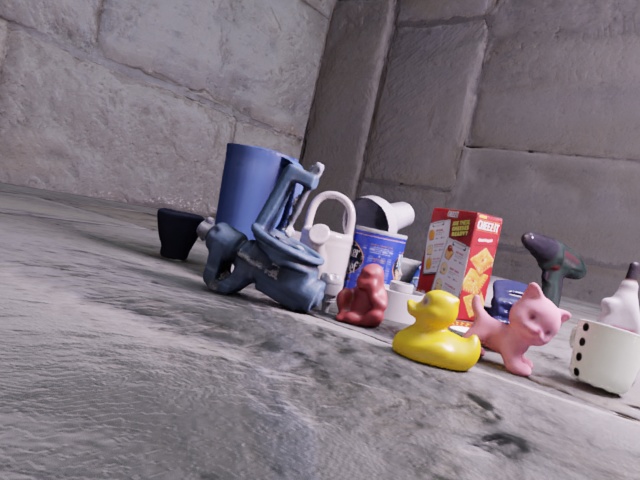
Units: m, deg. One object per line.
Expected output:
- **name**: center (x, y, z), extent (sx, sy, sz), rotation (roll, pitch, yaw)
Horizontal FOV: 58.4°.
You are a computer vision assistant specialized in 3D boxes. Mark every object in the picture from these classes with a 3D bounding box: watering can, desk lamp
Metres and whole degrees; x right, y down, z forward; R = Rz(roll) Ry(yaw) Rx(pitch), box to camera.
- **watering can**: center (0.012, 0.004, 1.077), extent (0.101, 0.194, 0.172), rotation (11, 3, -12)
- **desk lamp**: center (0.137, 0.012, 1.271), extent (0.117, 0.213, 0.204), rotation (14, 3, 36)

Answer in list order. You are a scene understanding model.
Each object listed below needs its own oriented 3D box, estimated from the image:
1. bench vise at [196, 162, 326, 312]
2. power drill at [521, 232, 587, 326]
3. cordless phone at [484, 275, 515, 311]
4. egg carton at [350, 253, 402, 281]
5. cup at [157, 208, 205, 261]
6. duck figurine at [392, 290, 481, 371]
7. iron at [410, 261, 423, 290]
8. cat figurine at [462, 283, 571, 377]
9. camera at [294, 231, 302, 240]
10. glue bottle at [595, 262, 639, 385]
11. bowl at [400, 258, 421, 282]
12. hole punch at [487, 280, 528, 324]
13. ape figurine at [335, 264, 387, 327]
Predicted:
- **bench vise**: center (-0.080, -0.018, 0.843), extent (0.207, 0.220, 0.121), rotation (12, 3, -4)
- **power drill**: center (0.544, 0.097, 1.370), extent (0.230, 0.208, 0.075), rotation (10, 3, -34)
- **cordless phone**: center (0.428, 0.083, 1.400), extent (0.147, 0.185, 0.094), rotation (13, 3, 17)
- **egg carton**: center (0.128, 0.077, 1.443), extent (0.150, 0.069, 0.107), rotation (13, 3, 21)
- **cup**: center (-0.289, -0.011, 1.128), extent (0.117, 0.095, 0.092), rotation (14, 3, 41)
- **duck figurine**: center (0.145, 0.105, 0.694), extent (0.104, 0.086, 0.078), rotation (13, 3, 24)
- **iron**: center (0.321, 0.078, 1.509), extent (0.118, 0.141, 0.259), rotation (14, 3, 43)
- **cat figurine**: center (0.254, 0.110, 0.748), extent (0.127, 0.118, 0.067), rotation (13, 3, 24)
- **camera**: center (-0.098, 0.023, 1.210), extent (0.142, 0.101, 0.137), rotation (14, 3, 43)
- **glue bottle**: center (0.430, 0.116, 0.821), extent (0.078, 0.173, 0.037), rotation (12, 3, 1)
- **bowl**: center (0.223, 0.087, 1.592), extent (0.167, 0.075, 0.167), rotation (12, 3, 0)
- **hole punch**: center (0.425, 0.138, 1.234), extent (0.108, 0.091, 0.101), rotation (12, 3, 6)
- **ape figurine**: center (0.069, 0.079, 0.839), extent (0.076, 0.092, 0.077), rotation (10, 3, -41)
